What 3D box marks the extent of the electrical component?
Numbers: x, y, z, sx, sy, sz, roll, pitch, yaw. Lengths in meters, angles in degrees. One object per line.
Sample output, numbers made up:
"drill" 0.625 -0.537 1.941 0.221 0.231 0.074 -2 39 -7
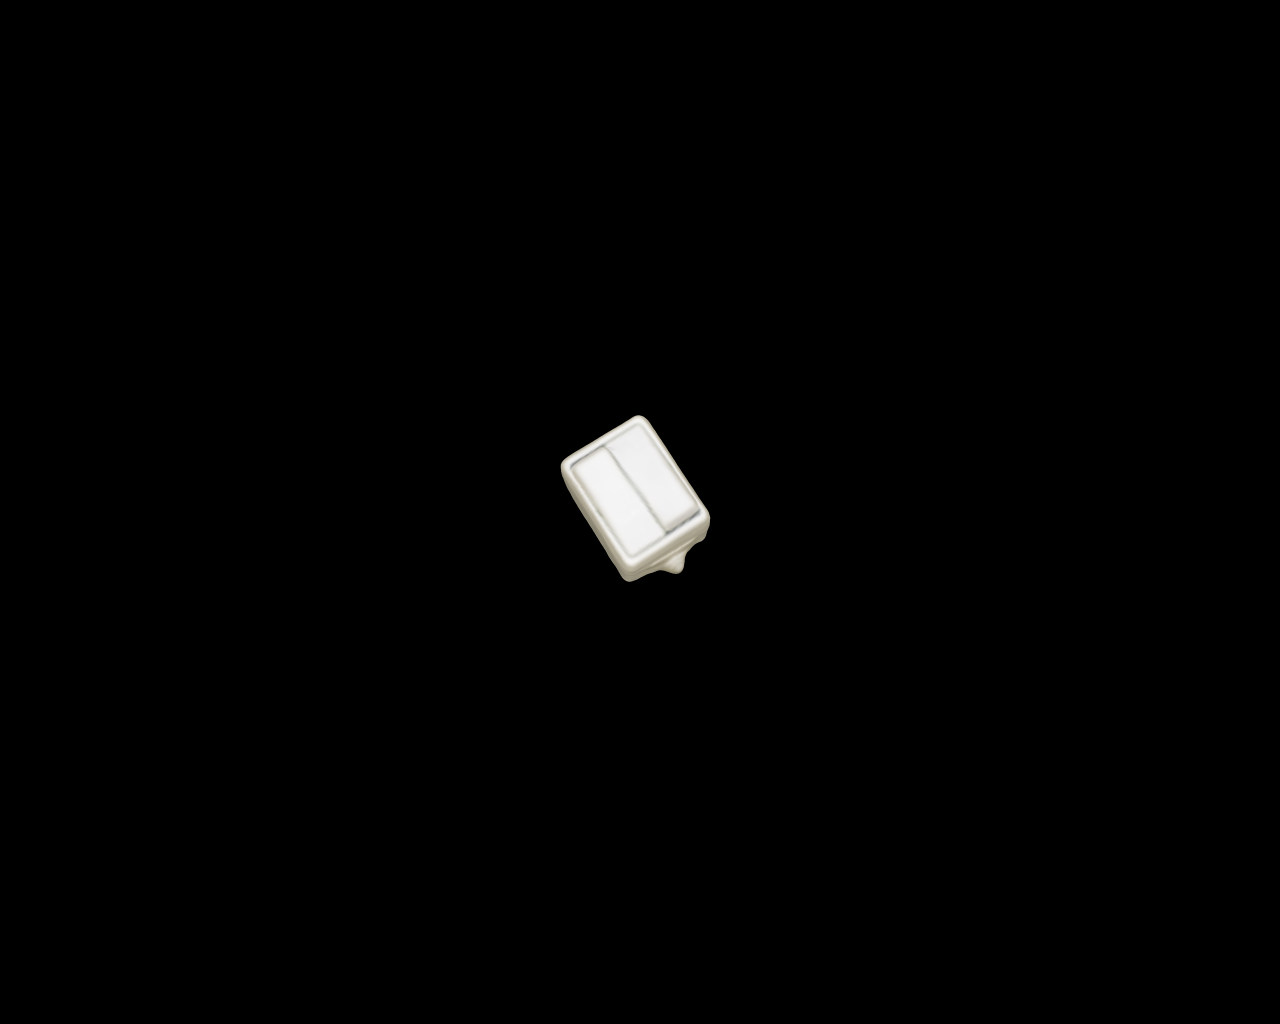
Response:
"electrical component" 0.001 -0.003 0.650 0.062 0.096 0.061 -31 -11 -7
